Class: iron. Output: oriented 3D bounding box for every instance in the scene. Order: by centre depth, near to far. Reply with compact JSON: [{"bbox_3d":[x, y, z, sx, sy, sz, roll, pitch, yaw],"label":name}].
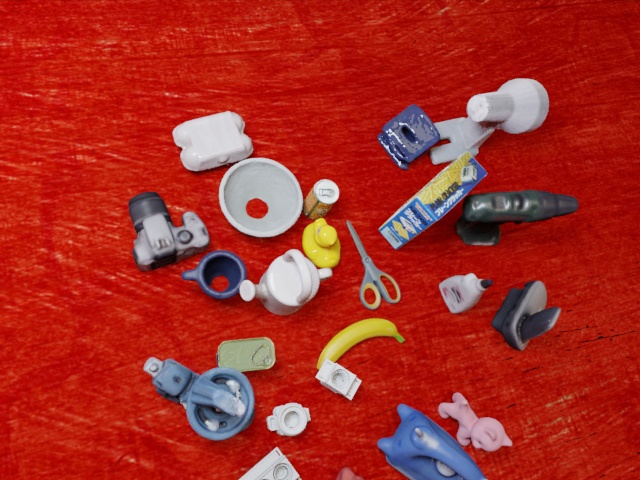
[{"bbox_3d":[0.244,0.420,1.074,0.258,0.141,0.119,36,68,-3],"label":"iron"}]

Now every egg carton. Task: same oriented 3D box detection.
[{"bbox_3d":[-0.217,-0.200,1.171,0.150,0.069,0.107,-20,80,-19],"label":"egg carton"}]

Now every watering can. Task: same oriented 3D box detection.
[{"bbox_3d":[-0.059,0.081,1.064,0.173,0.194,0.101,-36,85,-21],"label":"watering can"}]

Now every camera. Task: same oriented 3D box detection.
[{"bbox_3d":[-0.295,-0.028,1.083,0.143,0.100,0.137,-20,80,-19],"label":"camera"}]

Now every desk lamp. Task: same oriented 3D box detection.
[{"bbox_3d":[0.366,-0.264,1.270,0.203,0.213,0.118,-16,78,-19],"label":"desk lamp"}]

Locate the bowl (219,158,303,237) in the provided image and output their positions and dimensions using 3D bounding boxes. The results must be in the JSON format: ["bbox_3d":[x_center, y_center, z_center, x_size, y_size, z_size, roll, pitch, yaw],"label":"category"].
[{"bbox_3d":[-0.123,-0.077,1.157,0.168,0.074,0.167,4,73,-14],"label":"bowl"}]

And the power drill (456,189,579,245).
[{"bbox_3d":[0.393,-0.051,1.217,0.230,0.208,0.075,0,74,-15],"label":"power drill"}]

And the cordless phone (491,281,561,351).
[{"bbox_3d":[0.455,0.148,1.188,0.094,0.185,0.148,34,68,-3],"label":"cordless phone"}]

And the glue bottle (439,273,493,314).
[{"bbox_3d":[0.304,0.101,1.167,0.037,0.173,0.078,-25,81,-20],"label":"glue bottle"}]

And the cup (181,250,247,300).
[{"bbox_3d":[-0.202,0.074,1.081,0.118,0.095,0.091,-2,74,-15],"label":"cup"}]

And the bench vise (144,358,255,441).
[{"bbox_3d":[-0.200,0.267,0.957,0.207,0.219,0.121,13,71,-11],"label":"bench vise"}]

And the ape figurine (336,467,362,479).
[{"bbox_3d":[0.064,0.454,1.042,0.076,0.092,0.078,-21,80,-19],"label":"ape figurine"}]

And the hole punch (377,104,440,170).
[{"bbox_3d":[0.199,-0.230,1.281,0.101,0.091,0.108,-36,86,-21],"label":"hole punch"}]

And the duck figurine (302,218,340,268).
[{"bbox_3d":[0.011,0.004,1.164,0.078,0.086,0.104,-19,80,-19],"label":"duck figurine"}]

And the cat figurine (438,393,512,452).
[{"bbox_3d":[0.309,0.362,1.121,0.067,0.117,0.128,-35,85,-21],"label":"cat figurine"}]
